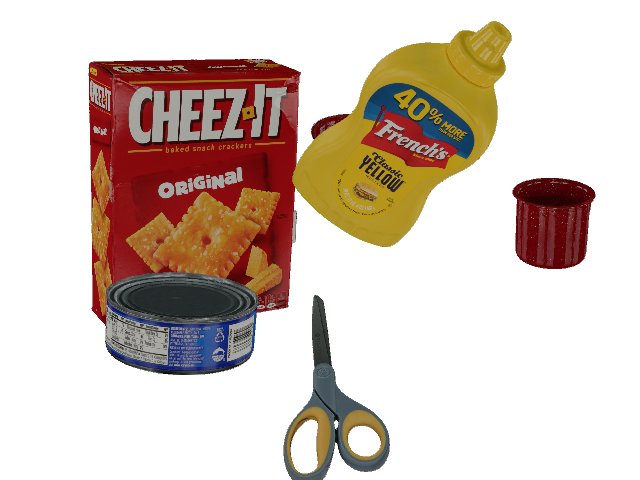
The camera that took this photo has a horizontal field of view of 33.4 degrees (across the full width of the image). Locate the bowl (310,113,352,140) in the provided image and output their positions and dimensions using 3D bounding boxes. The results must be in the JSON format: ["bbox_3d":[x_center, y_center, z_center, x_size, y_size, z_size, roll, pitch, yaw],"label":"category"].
[{"bbox_3d":[0.065,-0.091,1.212,0.162,0.055,0.162,7,27,-4],"label":"bowl"}]

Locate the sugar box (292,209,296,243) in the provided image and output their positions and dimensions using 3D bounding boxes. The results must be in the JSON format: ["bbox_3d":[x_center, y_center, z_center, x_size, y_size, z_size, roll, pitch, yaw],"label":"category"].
[{"bbox_3d":[-0.119,-0.007,1.082,0.175,0.048,0.093,-24,40,-36],"label":"sugar box"}]

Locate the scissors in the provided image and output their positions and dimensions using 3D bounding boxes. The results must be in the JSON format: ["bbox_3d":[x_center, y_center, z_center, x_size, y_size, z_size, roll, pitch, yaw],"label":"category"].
[{"bbox_3d":[0.021,0.124,0.916,0.096,0.016,0.201,4,45,12],"label":"scissors"}]

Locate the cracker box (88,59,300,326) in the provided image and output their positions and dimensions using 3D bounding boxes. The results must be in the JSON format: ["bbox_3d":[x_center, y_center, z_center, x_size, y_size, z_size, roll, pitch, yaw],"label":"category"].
[{"bbox_3d":[-0.104,-0.039,0.889,0.163,0.214,0.072,-6,20,-28],"label":"cracker box"}]

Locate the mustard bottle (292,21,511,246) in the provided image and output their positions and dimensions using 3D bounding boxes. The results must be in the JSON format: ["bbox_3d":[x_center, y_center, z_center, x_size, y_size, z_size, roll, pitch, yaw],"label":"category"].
[{"bbox_3d":[0.067,-0.081,0.748,0.096,0.058,0.192,35,-51,-9],"label":"mustard bottle"}]

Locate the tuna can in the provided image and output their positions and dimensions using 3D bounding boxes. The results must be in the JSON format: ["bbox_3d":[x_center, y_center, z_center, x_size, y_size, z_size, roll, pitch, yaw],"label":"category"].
[{"bbox_3d":[-0.079,0.046,0.605,0.086,0.034,0.086,5,14,-1],"label":"tuna can"}]

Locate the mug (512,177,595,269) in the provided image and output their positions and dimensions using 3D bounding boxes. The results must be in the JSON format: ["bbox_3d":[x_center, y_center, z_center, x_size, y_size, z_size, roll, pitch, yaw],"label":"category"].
[{"bbox_3d":[0.277,-0.023,1.244,0.093,0.081,0.117,20,33,40],"label":"mug"}]
